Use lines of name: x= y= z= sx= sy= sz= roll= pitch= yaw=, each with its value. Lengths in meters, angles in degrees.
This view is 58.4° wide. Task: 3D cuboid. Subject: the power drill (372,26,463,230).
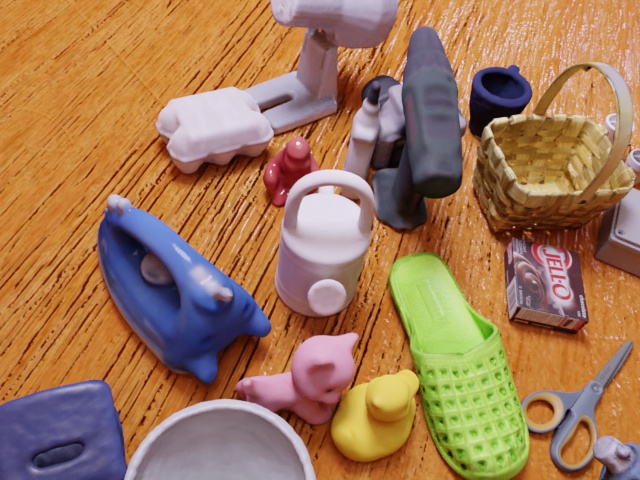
power drill: x=0.123 y=-0.124 z=0.733 sx=0.075 sy=0.208 sz=0.229 roll=2 pitch=53 yaw=-7

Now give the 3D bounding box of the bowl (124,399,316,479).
bowl: x=-0.088 y=0.235 z=0.515 sx=0.167 sy=0.075 sz=0.167 roll=4 pitch=53 yaw=-5

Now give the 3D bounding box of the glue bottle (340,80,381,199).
glue bottle: x=0.058 y=-0.136 z=0.754 sx=0.037 sy=0.173 sz=0.078 roll=11 pitch=52 yaw=1

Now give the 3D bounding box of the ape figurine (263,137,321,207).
ape figurine: x=-0.034 y=-0.098 z=0.763 sx=0.078 sy=0.092 sz=0.076 roll=13 pitch=52 yaw=1

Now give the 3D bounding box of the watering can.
watering can: x=0.008 y=0.002 z=0.629 sx=0.101 sy=0.194 sz=0.172 roll=-14 pitch=56 yaw=-18

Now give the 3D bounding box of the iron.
iron: x=-0.172 y=0.025 z=0.618 sx=0.257 sy=0.141 sz=0.119 roll=39 pitch=57 yaw=19

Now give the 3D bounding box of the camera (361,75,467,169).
camera: x=0.128 y=-0.190 z=0.851 sx=0.143 sy=0.101 sz=0.136 roll=-11 pitch=56 yaw=-16

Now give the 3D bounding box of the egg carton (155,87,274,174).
egg carton: x=-0.147 y=-0.155 z=0.803 sx=0.150 sy=0.069 sz=0.107 roll=-20 pitch=59 yaw=-22

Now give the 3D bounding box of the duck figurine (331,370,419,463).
duck figurine: x=0.060 y=0.171 z=0.579 sx=0.105 sy=0.086 sz=0.077 roll=-32 pitch=63 yaw=-28

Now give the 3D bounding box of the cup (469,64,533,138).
cup: x=0.274 y=-0.214 z=0.895 sx=0.091 sy=0.095 sz=0.118 roll=27 pitch=54 yaw=12

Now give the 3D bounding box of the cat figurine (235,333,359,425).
cat figurine: x=-0.020 y=0.138 z=0.571 sx=0.128 sy=0.118 sz=0.067 roll=-9 pitch=55 yaw=-15

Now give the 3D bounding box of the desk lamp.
desk lamp: x=-0.001 y=-0.287 z=0.833 sx=0.204 sy=0.213 sz=0.117 roll=-28 pitch=62 yaw=-26

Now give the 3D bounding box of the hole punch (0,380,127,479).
hole punch: x=-0.229 y=0.191 z=0.516 sx=0.109 sy=0.091 sz=0.101 roll=-13 pitch=56 yaw=-17

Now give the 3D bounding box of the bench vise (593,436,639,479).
bench vise: x=0.353 y=0.237 z=0.489 sx=0.207 sy=0.220 sz=0.121 roll=13 pitch=52 yaw=2
